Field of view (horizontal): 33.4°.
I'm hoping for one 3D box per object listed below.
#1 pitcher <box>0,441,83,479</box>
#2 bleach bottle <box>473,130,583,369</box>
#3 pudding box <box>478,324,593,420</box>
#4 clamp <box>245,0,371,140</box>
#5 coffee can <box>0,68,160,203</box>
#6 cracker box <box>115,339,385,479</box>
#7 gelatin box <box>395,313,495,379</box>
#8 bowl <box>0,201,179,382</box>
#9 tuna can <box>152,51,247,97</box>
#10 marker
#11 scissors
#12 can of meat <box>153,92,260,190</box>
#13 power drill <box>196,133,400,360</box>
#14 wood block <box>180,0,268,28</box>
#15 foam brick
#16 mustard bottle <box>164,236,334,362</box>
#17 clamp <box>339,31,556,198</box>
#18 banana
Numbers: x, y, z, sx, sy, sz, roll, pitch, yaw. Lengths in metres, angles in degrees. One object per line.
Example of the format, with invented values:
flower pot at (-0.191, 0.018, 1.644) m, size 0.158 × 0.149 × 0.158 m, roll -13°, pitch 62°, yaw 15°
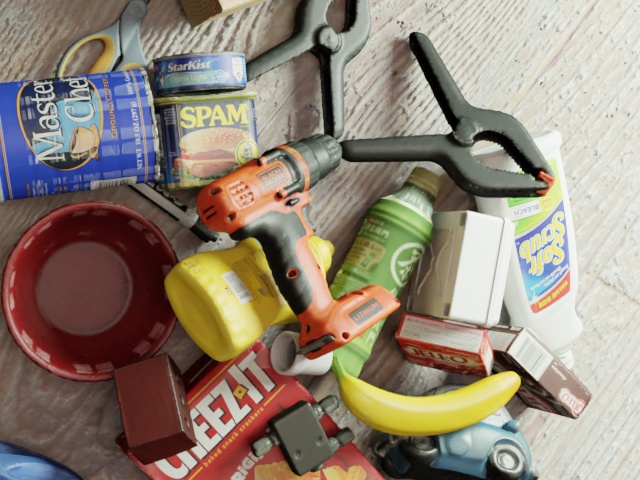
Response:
pitcher at (-0.303, 0.294, 0.901) m, size 0.149 × 0.145 × 0.243 m, roll 23°, pitch 85°, yaw 13°
bleach bottle at (0.233, 0.017, 1.134) m, size 0.102 × 0.068 × 0.251 m, roll -19°, pitch 100°, yaw -16°
pudding box at (0.217, 0.136, 1.115) m, size 0.113 × 0.090 × 0.039 m, roll 46°, pitch 74°, yaw -15°
clamp at (-0.007, -0.194, 1.049) m, size 0.120 × 0.039 × 0.171 m, roll 23°, pitch 78°, yaw -29°
coffee can at (-0.218, -0.092, 0.929) m, size 0.140 × 0.103 × 0.103 m, roll -8°, pitch 94°, yaw -15°
cracker box at (-0.061, 0.215, 1.020) m, size 0.164 × 0.072 × 0.213 m, roll -44°, pitch 104°, yaw -15°
gelatin box at (0.125, 0.107, 1.067) m, size 0.089 × 0.073 × 0.030 m, roll 10°, pitch 66°, yaw 21°
bowl at (-0.209, 0.045, 0.968) m, size 0.161 × 0.055 × 0.162 m, roll 0°, pitch 91°, yaw -21°
tuna can at (-0.111, -0.153, 0.986) m, size 0.086 × 0.086 × 0.034 m, roll -7°, pitch 95°, yaw -21°
marker at (-0.145, -0.035, 1.010) m, size 0.121 × 0.020 × 0.020 m, roll 37°, pitch 78°, yaw -18°
scissors at (-0.163, -0.197, 1.002) m, size 0.096 × 0.016 × 0.201 m, roll 45°, pitch 76°, yaw -17°
can of meat at (-0.107, -0.093, 1.000) m, size 0.101 × 0.058 × 0.084 m, roll -8°, pitch 96°, yaw -30°
power drill at (-0.006, 0.001, 0.976) m, size 0.184 × 0.057 × 0.187 m, roll -31°, pitch 88°, yaw -44°
wood block at (-0.035, -0.281, 1.003) m, size 0.205 × 0.090 × 0.091 m, roll -26°, pitch 101°, yaw -23°
foam brick at (-0.144, 0.148, 0.935) m, size 0.051 × 0.053 × 0.078 m, roll -17°, pitch 63°, yaw -1°
mustard bottle at (-0.050, 0.037, 1.002) m, size 0.191 × 0.058 × 0.096 m, roll -26°, pitch 75°, yaw -47°
clamp at (0.131, -0.096, 1.059) m, size 0.210 × 0.036 × 0.164 m, roll 37°, pitch 71°, yaw 9°
banana at (0.101, 0.153, 1.018) m, size 0.197 × 0.037 × 0.069 m, roll 7°, pitch 91°, yaw -17°
